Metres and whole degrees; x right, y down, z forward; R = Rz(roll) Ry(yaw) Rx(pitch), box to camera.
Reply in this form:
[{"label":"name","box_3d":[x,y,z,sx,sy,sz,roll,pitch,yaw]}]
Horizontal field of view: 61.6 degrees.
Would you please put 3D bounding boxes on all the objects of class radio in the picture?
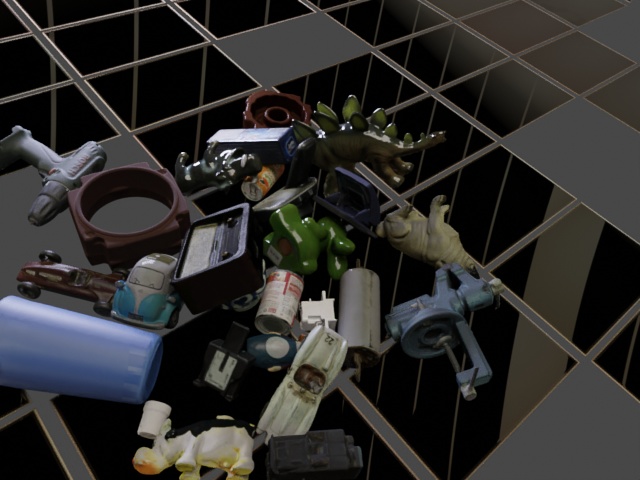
[{"label":"radio","box_3d":[-0.170,0.023,0.938,0.131,0.073,0.230,-20,28,5]}]

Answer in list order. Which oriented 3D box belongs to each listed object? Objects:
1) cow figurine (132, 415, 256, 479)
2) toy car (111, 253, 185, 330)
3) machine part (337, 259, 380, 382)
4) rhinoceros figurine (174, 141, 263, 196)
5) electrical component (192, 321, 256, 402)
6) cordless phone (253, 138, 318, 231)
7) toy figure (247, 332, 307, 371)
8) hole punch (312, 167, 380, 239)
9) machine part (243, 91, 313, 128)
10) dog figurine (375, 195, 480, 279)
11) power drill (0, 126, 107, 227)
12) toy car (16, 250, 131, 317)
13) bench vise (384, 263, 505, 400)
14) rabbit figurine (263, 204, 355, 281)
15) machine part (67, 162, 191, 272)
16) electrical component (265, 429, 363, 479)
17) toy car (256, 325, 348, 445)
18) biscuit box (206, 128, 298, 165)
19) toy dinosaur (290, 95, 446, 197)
[{"label":"cow figurine","box_3d":[-0.179,0.296,0.780,0.167,0.068,0.098,7,43,-8]},{"label":"toy car","box_3d":[-0.273,0.076,0.906,0.109,0.102,0.162,16,24,4]},{"label":"machine part","box_3d":[0.070,0.137,0.957,0.079,0.079,0.243,7,49,-4]},{"label":"rhinoceros figurine","box_3d":[-0.213,-0.144,1.111,0.190,0.073,0.112,-13,48,10]},{"label":"electrical component","box_3d":[-0.145,0.187,0.853,0.075,0.047,0.119,20,89,10]},{"label":"cordless phone","box_3d":[-0.062,-0.112,1.075,0.089,0.184,0.146,41,54,18]},{"label":"toy figure","box_3d":[-0.047,0.190,0.906,0.154,0.058,0.064,3,88,-10]},{"label":"hole punch","box_3d":[0.065,-0.076,1.092,0.142,0.115,0.092,31,87,40]},{"label":"machine part","box_3d":[-0.103,-0.290,1.305,0.179,0.056,0.179,6,50,-7]},{"label":"dog figurine","box_3d":[0.214,0.028,1.076,0.172,0.121,0.190,-20,72,25]},{"label":"power drill","box_3d":[-0.563,-0.140,1.078,0.207,0.085,0.232,21,48,13]},{"label":"toy car","box_3d":[-0.428,0.072,0.939,0.202,0.053,0.089,15,52,1]},{"label":"bench vise","box_3d":[0.234,0.158,0.919,0.224,0.128,0.241,-14,42,-2]},{"label":"rabbit figurine","box_3d":[-0.002,-0.003,1.041,0.159,0.121,0.170,37,38,28]},{"label":"machine part","box_3d":[-0.364,-0.051,1.033,0.201,0.087,0.202,-18,57,-24]},{"label":"electrical component","box_3d":[-0.009,0.316,0.763,0.134,0.114,0.058,0,52,-8]},{"label":"toy car","box_3d":[-0.026,0.229,0.839,0.073,0.056,0.202,33,68,-5]},{"label":"biscuit box","box_3d":[-0.146,-0.202,1.164,0.203,0.062,0.059,5,42,30]},{"label":"toy dinosaur","box_3d":[0.036,-0.198,1.160,0.472,0.198,0.105,-6,30,28]}]
